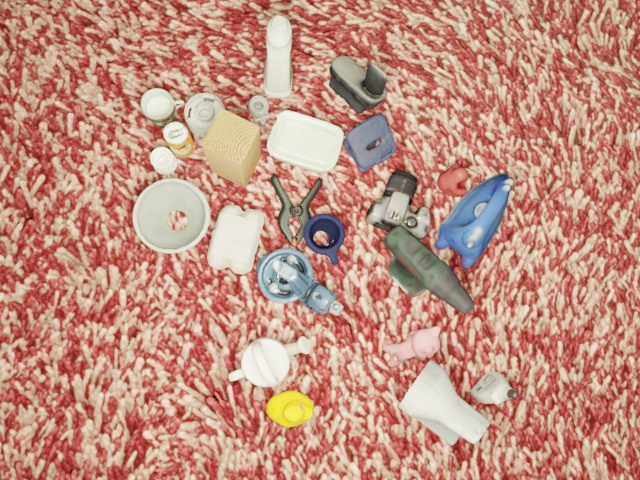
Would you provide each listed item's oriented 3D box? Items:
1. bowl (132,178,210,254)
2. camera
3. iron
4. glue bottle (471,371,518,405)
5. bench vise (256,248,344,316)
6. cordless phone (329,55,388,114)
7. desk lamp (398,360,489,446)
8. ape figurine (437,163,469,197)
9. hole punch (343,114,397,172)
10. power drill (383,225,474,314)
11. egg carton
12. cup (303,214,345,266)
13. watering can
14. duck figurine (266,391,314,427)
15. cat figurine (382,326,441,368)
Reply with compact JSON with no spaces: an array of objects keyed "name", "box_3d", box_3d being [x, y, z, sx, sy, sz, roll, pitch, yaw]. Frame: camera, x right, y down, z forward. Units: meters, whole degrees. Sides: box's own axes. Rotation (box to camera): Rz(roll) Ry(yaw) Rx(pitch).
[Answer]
[{"name":"bowl","box_3d":[-0.325,-0.048,1.275,0.167,0.074,0.167,1,82,-5]},{"name":"camera","box_3d":[0.192,-0.084,1.314,0.143,0.100,0.137,20,81,-2]},{"name":"iron","box_3d":[0.379,-0.067,1.309,0.118,0.141,0.258,35,81,1]},{"name":"glue bottle","box_3d":[0.387,0.326,1.240,0.078,0.173,0.037,-42,87,-9]},{"name":"bench vise","box_3d":[-0.038,0.083,1.210,0.207,0.219,0.121,15,81,-3]},{"name":"cordless phone","box_3d":[0.094,-0.380,1.303,0.147,0.185,0.094,39,81,1]},{"name":"desk lamp","box_3d":[0.257,0.348,1.204,0.203,0.213,0.118,37,81,1]},{"name":"ape figurine","box_3d":[0.319,-0.143,1.339,0.076,0.092,0.078,6,82,-4]},{"name":"hole punch","box_3d":[0.121,-0.225,1.332,0.109,0.091,0.101,-33,86,-8]},{"name":"power drill","box_3d":[0.222,0.071,1.242,0.076,0.208,0.229,-43,88,-9]},{"name":"egg carton","box_3d":[-0.190,-0.002,1.284,0.107,0.069,0.150,13,81,-3]},{"name":"cup","box_3d":[0.012,0.005,1.289,0.092,0.095,0.118,-22,85,-8]},{"name":"watering can","box_3d":[-0.107,0.250,1.194,0.101,0.194,0.173,44,81,2]},{"name":"duck figurine","box_3d":[-0.063,0.369,1.237,0.104,0.086,0.077,6,82,-4]},{"name":"cat figurine","box_3d":[0.210,0.237,1.264,0.128,0.117,0.067,-23,85,-8]}]
